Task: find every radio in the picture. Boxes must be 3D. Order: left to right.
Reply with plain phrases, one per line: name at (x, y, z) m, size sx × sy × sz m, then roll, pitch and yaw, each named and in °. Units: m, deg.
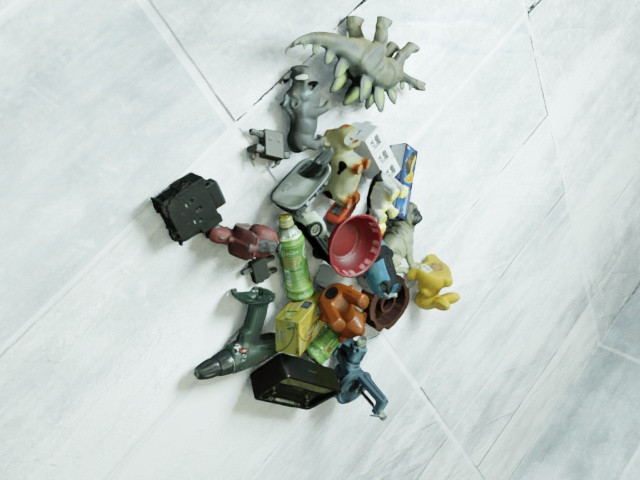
radio at (-0.064, 0.373, 1.400) m, size 0.131 × 0.073 × 0.229 m, roll -37°, pitch 137°, yaw 22°

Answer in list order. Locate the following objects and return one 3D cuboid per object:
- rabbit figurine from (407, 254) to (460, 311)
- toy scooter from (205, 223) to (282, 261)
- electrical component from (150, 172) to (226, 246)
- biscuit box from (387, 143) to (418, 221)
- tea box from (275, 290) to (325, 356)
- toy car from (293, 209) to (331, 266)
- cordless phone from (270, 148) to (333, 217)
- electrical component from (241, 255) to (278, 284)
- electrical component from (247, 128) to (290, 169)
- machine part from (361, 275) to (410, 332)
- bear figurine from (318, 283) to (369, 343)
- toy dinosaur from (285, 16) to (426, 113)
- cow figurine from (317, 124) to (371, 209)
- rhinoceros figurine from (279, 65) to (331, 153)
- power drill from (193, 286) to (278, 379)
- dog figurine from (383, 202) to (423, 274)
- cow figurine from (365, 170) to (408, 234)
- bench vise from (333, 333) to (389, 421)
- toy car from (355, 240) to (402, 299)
rabbit figurine at (0.354, 0.152, 1.672) m, size 0.122 × 0.163 × 0.173 m, roll -31°, pitch 143°, yaw -43°
toy scooter at (-0.149, 0.005, 1.173) m, size 0.184 × 0.135 × 0.075 m, roll 8°, pitch 100°, yaw -43°
electrical component at (-0.262, -0.070, 1.099) m, size 0.134 × 0.058 × 0.114 m, roll -38°, pitch 130°, yaw -23°
biscuit box at (0.207, -0.152, 1.426) m, size 0.062 × 0.059 × 0.202 m, roll 23°, pitch 74°, yaw -46°
tea box at (-0.046, 0.201, 1.340) m, size 0.169 × 0.068 × 0.098 m, roll -39°, pitch 133°, yaw -59°
toy car at (-0.003, -0.004, 1.336) m, size 0.056 × 0.074 × 0.201 m, roll -48°, pitch 131°, yaw -16°
cordless phone at (-0.029, -0.130, 1.186) m, size 0.088 × 0.184 × 0.146 m, roll 43°, pitch 74°, yaw -5°
electrical component at (-0.145, 0.073, 1.281) m, size 0.094 × 0.021 × 0.063 m, roll -27°, pitch 124°, yaw -31°
electrical component at (-0.115, -0.200, 1.184) m, size 0.102 × 0.045 × 0.078 m, roll -2°, pitch 80°, yaw -43°
machine part at (0.191, 0.181, 1.591) m, size 0.179 × 0.056 × 0.179 m, roll -18°, pitch 118°, yaw -36°
bear figurine at (0.073, 0.200, 1.359) m, size 0.120 × 0.132 × 0.195 m, roll -40°, pitch 130°, yaw -11°
toy dinosaur at (0.103, -0.403, 1.223) m, size 0.471 × 0.105 × 0.198 m, roll 10°, pitch 92°, yaw -45°
cow figurine at (0.050, -0.185, 1.287) m, size 0.085 × 0.127 × 0.194 m, roll -43°, pitch 151°, yaw -51°
rhinoceros figurine at (-0.040, -0.290, 1.197) m, size 0.112 × 0.073 × 0.190 m, roll -10°, pitch 114°, yaw -30°
power drill at (-0.183, 0.219, 1.269) m, size 0.232 × 0.086 × 0.207 m, roll -3°, pitch 106°, yaw -42°
dog figurine at (0.207, -0.009, 1.506) m, size 0.172 × 0.121 × 0.190 m, roll -14°, pitch 106°, yaw -50°
cow figurine at (0.145, -0.088, 1.345) m, size 0.068 × 0.098 × 0.167 m, roll -20°, pitch 144°, yaw -41°
bench vise at (0.116, 0.390, 1.500) m, size 0.128 × 0.241 × 0.223 m, roll 13°, pitch 115°, yaw -46°
toy car at (0.143, 0.082, 1.408) m, size 0.109 × 0.103 × 0.161 m, roll -2°, pitch 74°, yaw -60°
